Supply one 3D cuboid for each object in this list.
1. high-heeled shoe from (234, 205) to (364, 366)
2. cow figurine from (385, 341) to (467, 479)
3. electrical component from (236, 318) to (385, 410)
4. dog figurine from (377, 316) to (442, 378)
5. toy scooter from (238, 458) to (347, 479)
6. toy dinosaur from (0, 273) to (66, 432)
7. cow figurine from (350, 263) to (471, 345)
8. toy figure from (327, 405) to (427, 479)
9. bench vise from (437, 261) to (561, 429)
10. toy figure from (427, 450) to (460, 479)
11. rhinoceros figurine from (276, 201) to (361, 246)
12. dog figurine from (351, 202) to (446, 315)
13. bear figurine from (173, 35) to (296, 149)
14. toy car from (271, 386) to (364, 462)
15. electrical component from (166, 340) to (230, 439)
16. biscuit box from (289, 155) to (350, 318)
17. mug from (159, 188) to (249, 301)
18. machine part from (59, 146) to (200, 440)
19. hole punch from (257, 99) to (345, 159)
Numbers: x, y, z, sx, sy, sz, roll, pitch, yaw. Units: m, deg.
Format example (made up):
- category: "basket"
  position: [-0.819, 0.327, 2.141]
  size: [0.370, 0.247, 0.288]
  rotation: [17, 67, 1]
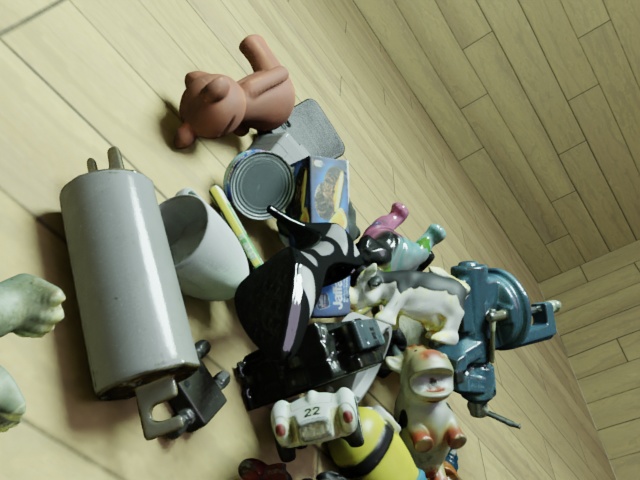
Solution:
- category: "high-heeled shoe"
  position: [-0.001, 0.053, 0.533]
  size: [0.145, 0.086, 0.249]
  rotation: [37, 27, -26]
- category: "cow figurine"
  position: [0.131, 0.218, 0.691]
  size: [0.127, 0.085, 0.194]
  rotation: [-111, -160, -54]
- category: "electrical component"
  position: [-0.001, 0.122, 0.559]
  size: [0.115, 0.134, 0.058]
  rotation: [9, 56, -64]
- category: "dog figurine"
  position: [0.136, 0.180, 0.821]
  size: [0.190, 0.121, 0.172]
  rotation: [-27, 92, -40]
- category: "toy scooter"
  position: [-0.016, 0.249, 0.465]
  size: [0.183, 0.075, 0.135]
  rotation: [12, 51, -54]
- category: "toy dinosaur"
  position: [-0.243, 0.016, 0.226]
  size: [0.404, 0.131, 0.192]
  rotation: [55, 23, 2]
- category: "cow figurine"
  position: [0.107, 0.070, 0.704]
  size: [0.068, 0.167, 0.098]
  rotation: [61, 48, -79]
- category: "toy figure"
  position: [0.076, 0.274, 0.612]
  size: [0.180, 0.082, 0.089]
  rotation: [65, 23, 3]
- category: "bench vise"
  position: [0.266, 0.136, 0.778]
  size: [0.240, 0.129, 0.223]
  rotation: [-5, 80, -29]
- category: "toy figure"
  position: [0.171, 0.346, 0.745]
  size: [0.058, 0.064, 0.154]
  rotation: [29, 25, -1]
- category: "rhinoceros figurine"
  position: [-0.004, -0.025, 0.810]
  size: [0.190, 0.073, 0.112]
  rotation: [12, 63, -62]
- category: "dog figurine"
  position: [0.088, 0.045, 0.849]
  size: [0.109, 0.191, 0.219]
  rotation: [39, 52, 17]
- category: "bear figurine"
  position: [-0.123, -0.189, 0.696]
  size: [0.132, 0.120, 0.196]
  rotation: [49, 34, 14]
- category: "toy car"
  position: [0.001, 0.168, 0.507]
  size: [0.201, 0.074, 0.056]
  rotation: [77, 1, -73]
- category: "electrical component"
  position: [-0.113, 0.128, 0.467]
  size: [0.063, 0.021, 0.094]
  rotation: [58, 24, -5]
- category: "biscuit box"
  position: [-0.001, -0.002, 0.684]
  size: [0.059, 0.063, 0.202]
  rotation: [2, 82, -32]
- category: "mug"
  position: [-0.118, 0.009, 0.531]
  size: [0.107, 0.081, 0.110]
  rotation: [55, 15, -51]
- category: "machine part"
  position: [-0.153, 0.033, 0.425]
  size: [0.079, 0.079, 0.243]
  rotation: [15, 51, -59]
- category: "hole punch"
  position: [-0.041, -0.151, 0.871]
  size: [0.116, 0.092, 0.142]
  rotation: [-37, 100, -37]
